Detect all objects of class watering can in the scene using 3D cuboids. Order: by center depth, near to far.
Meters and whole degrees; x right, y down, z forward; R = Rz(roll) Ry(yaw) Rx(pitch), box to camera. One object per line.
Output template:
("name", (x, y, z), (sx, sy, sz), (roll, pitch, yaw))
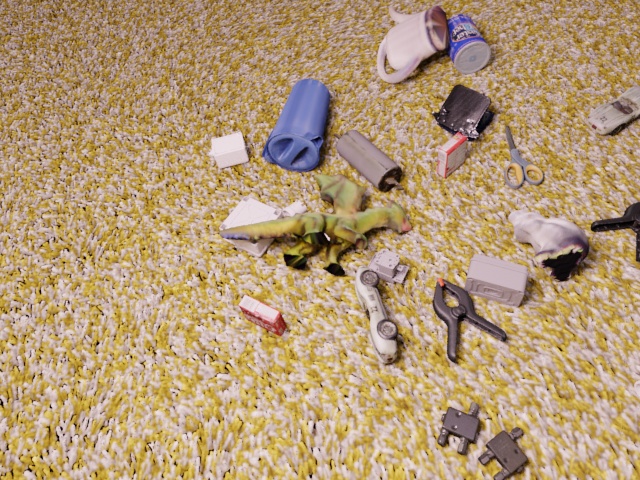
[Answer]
("watering can", (0.261, -0.597, 1.477), (0.222, 0.103, 0.355), (-16, 52, 38))

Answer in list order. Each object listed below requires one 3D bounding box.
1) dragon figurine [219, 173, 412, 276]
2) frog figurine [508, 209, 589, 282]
("dragon figurine", (0.004, -0.058, 1.158), (0.410, 0.119, 0.249), (12, 47, 5))
("frog figurine", (0.472, -0.013, 1.065), (0.137, 0.120, 0.163), (15, 42, -22))
